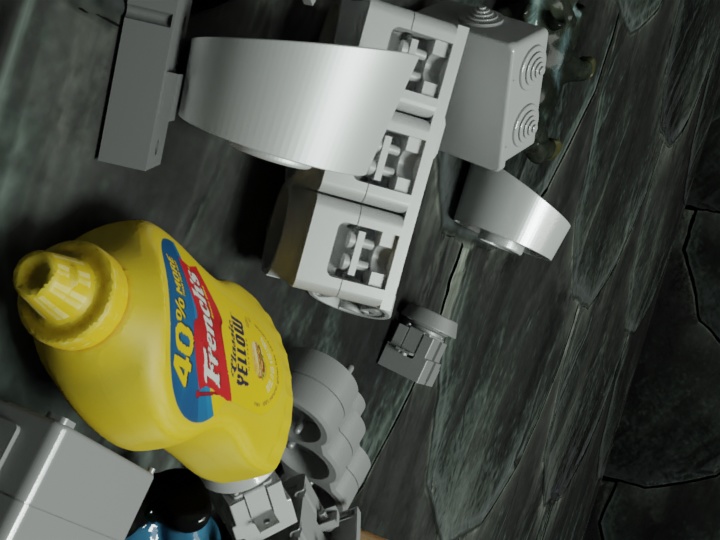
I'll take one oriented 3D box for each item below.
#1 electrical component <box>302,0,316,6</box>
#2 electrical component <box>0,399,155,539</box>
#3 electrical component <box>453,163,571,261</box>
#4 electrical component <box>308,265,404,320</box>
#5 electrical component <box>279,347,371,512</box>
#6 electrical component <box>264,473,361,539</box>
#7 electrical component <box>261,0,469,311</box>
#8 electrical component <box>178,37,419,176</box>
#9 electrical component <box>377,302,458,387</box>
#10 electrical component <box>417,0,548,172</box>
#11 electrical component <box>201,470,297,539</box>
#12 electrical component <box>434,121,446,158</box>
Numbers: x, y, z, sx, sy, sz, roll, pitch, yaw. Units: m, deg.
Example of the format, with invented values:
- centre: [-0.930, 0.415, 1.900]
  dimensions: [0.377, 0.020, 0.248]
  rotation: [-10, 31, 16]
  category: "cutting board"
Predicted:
- centre: [-0.003, -0.173, 0.532]
  dimensions: [0.081, 0.064, 0.042]
  rotation: [-65, 157, -20]
  category: "electrical component"
- centre: [-0.133, 0.083, 0.405]
  dimensions: [0.061, 0.062, 0.096]
  rotation: [-66, 158, -17]
  category: "electrical component"
- centre: [0.129, -0.049, 0.910]
  dimensions: [0.064, 0.099, 0.099]
  rotation: [-67, 159, 1]
  category: "electrical component"
- centre: [0.000, 0.000, 0.683]
  dimensions: [0.055, 0.055, 0.047]
  rotation: [49, 57, -65]
  category: "electrical component"
- centre: [-0.020, 0.096, 0.705]
  dimensions: [0.073, 0.052, 0.138]
  rotation: [-58, 154, -35]
  category: "electrical component"
- centre: [-0.043, 0.181, 0.642]
  dimensions: [0.121, 0.079, 0.063]
  rotation: [-88, 154, -68]
  category: "electrical component"
- centre: [-0.003, -0.063, 0.580]
  dimensions: [0.089, 0.062, 0.150]
  rotation: [-148, -107, -75]
  category: "electrical component"
- centre: [-0.030, -0.081, 0.486]
  dimensions: [0.099, 0.099, 0.064]
  rotation: [-9, 119, -67]
  category: "electrical component"
- centre: [0.047, 0.059, 0.856]
  dimensions: [0.055, 0.048, 0.066]
  rotation: [-65, 159, -1]
  category: "electrical component"
- centre: [0.073, -0.124, 0.710]
  dimensions: [0.048, 0.100, 0.099]
  rotation: [-33, 137, -41]
  category: "electrical component"
- centre: [-0.066, 0.119, 0.609]
  dimensions: [0.048, 0.066, 0.055]
  rotation: [-24, 128, -17]
  category: "electrical component"
- centre: [0.019, -0.091, 0.665]
  dimensions: [0.056, 0.050, 0.089]
  rotation: [4, 102, -68]
  category: "electrical component"
